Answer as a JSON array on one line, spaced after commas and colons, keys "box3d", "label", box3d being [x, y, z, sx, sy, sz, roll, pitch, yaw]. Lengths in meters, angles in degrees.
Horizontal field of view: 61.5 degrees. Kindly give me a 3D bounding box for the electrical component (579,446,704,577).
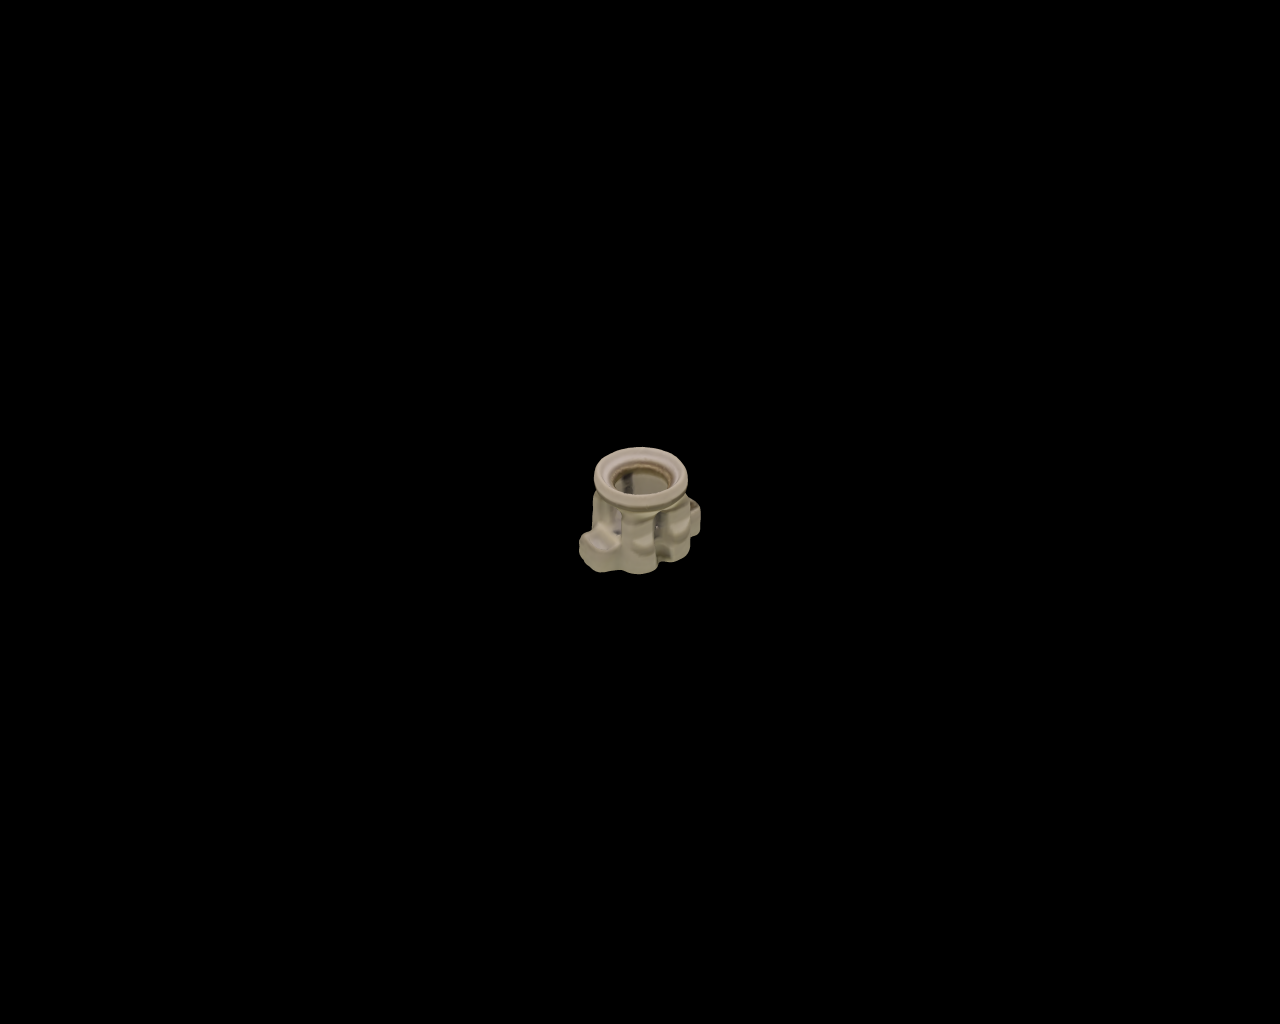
[{"box3d": [0.001, -0.003, 0.650, 0.078, 0.056, 0.058, -21, 41, -26], "label": "electrical component"}]
